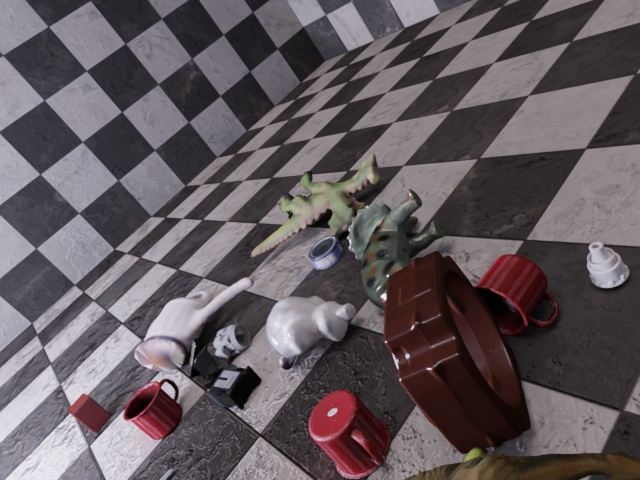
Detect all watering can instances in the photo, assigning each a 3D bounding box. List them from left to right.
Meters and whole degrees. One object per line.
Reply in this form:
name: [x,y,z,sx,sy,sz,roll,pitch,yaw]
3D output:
watering can: [-0.324,0.203,1.273,0.344,0.102,0.230,-23,29,31]

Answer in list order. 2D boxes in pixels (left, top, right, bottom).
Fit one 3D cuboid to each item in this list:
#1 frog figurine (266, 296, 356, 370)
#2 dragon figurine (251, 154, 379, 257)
frog figurine: [-0.019,0.151,0.954,0.157,0.123,0.139,-35,1,34]
dragon figurine: [0.004,-0.068,1.346,0.412,0.120,0.245,-49,33,-6]
